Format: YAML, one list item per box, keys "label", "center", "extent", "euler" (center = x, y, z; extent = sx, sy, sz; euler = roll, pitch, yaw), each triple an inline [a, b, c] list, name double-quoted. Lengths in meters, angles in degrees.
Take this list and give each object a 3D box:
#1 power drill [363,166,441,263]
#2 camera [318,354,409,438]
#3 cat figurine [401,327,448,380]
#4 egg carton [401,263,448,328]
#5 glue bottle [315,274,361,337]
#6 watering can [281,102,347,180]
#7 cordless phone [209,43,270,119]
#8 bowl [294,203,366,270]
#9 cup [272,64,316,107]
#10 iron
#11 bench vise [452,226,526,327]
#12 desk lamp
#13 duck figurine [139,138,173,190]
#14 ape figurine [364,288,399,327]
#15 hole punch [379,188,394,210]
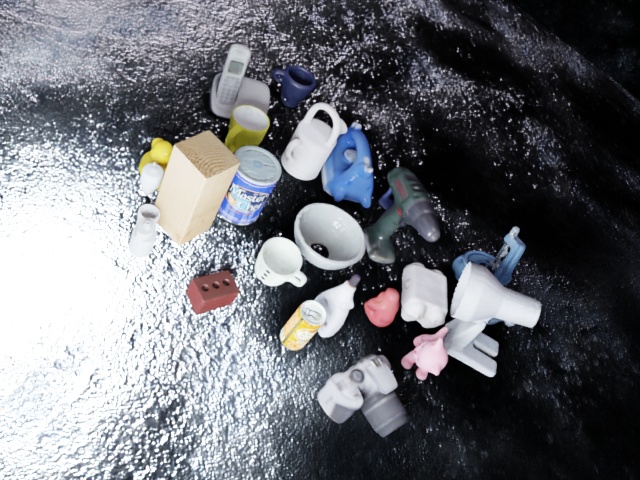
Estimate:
- label: "power drill"
  center: [0.182, -0.042, 1.291]
  extent: [0.076, 0.208, 0.229]
  euler: [7, 52, -25]
- label: "camera"
  center: [0.094, 0.291, 1.048]
  extent: [0.143, 0.100, 0.136]
  euler: [-18, 65, -39]
- label: "cat figurine"
  center: [0.228, 0.227, 1.165]
  extent: [0.067, 0.117, 0.128]
  euler: [39, 45, 3]
- label: "egg carton"
  center: [0.231, 0.122, 1.285]
  extent: [0.107, 0.069, 0.150]
  euler: [21, 47, -14]
- label: "glue bottle"
  center: [0.036, 0.117, 1.104]
  extent: [0.037, 0.173, 0.078]
  euler: [-6, 58, -33]
- label: "watering can"
  center: [-0.008, -0.245, 1.355]
  extent: [0.101, 0.194, 0.173]
  euler: [34, 45, -1]
- label: "cordless phone"
  center: [-0.178, -0.375, 1.369]
  extent: [0.148, 0.185, 0.094]
  euler: [4, 53, -28]
- label: "bowl"
  center: [0.011, 0.004, 1.249]
  extent: [0.168, 0.074, 0.167]
  euler: [16, 48, -18]
- label: "cup"
  center: [-0.079, -0.402, 1.510]
  extent: [0.118, 0.095, 0.091]
  euler: [10, 51, -23]
- label: "iron"
  center: [0.080, -0.209, 1.414]
  extent: [0.119, 0.141, 0.258]
  euler: [10, 50, -23]
- label: "bench vise"
  center: [0.419, 0.084, 1.319]
  extent: [0.122, 0.219, 0.207]
  euler: [-19, 66, -39]
- label: "desk lamp"
  center: [0.349, 0.164, 1.218]
  extent: [0.203, 0.213, 0.118]
  euler: [29, 45, -6]
- label: "duck figurine"
  center: [-0.326, -0.162, 1.181]
  extent: [0.078, 0.086, 0.104]
  euler: [-6, 58, -33]
- label: "ape figurine"
  center: [0.138, 0.134, 1.206]
  extent: [0.078, 0.092, 0.076]
  euler: [14, 49, -20]
- label: "hole punch"
  center: [0.219, -0.109, 1.449]
  extent: [0.108, 0.091, 0.101]
  euler: [45, 46, 9]
